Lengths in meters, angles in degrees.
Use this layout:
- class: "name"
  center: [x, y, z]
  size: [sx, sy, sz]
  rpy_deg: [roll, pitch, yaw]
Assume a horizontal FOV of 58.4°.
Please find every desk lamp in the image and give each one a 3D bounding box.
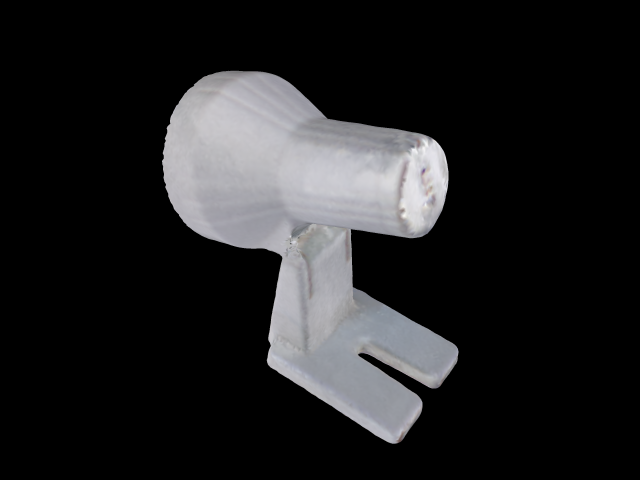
- class: "desk lamp"
  center: [0.004, 0.001, 0.400]
  size: [0.202, 0.214, 0.118]
  rpy_deg: [26, 50, 25]
